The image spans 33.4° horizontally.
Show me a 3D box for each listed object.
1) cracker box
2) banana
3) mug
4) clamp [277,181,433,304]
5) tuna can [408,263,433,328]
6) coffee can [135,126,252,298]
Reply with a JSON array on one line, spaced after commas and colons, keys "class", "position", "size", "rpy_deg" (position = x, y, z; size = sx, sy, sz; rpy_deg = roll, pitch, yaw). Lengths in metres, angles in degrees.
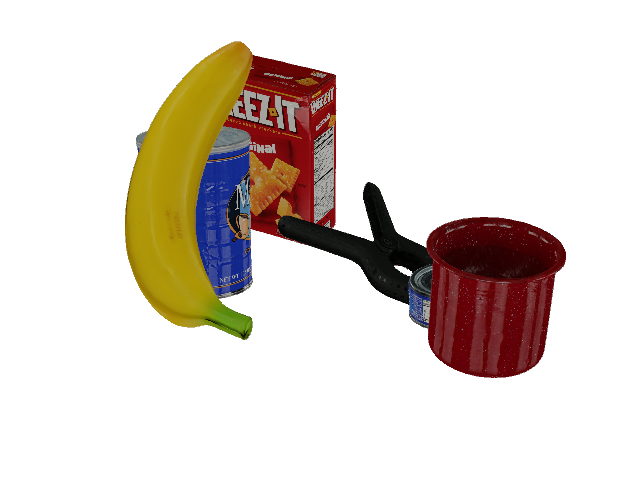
[{"class": "cracker box", "position": [-0.067, -0.113, 1.318], "size": [0.164, 0.214, 0.072], "rpy_deg": [17, 38, 24]}, {"class": "banana", "position": [-0.071, -0.029, 0.585], "size": [0.069, 0.198, 0.037], "rpy_deg": [-1, -32, -2]}, {"class": "mug", "position": [0.114, 0.035, 0.742], "size": [0.093, 0.081, 0.117], "rpy_deg": [-5, 28, -12]}, {"class": "clamp", "position": [0.062, 0.014, 1.225], "size": [0.164, 0.036, 0.210], "rpy_deg": [-17, 50, -37]}, {"class": "tuna can", "position": [0.121, 0.048, 0.950], "size": [0.086, 0.034, 0.086], "rpy_deg": [-4, 21, 1]}, {"class": "coffee can", "position": [-0.114, -0.027, 0.978], "size": [0.103, 0.140, 0.103], "rpy_deg": [0, 17, 0]}]
